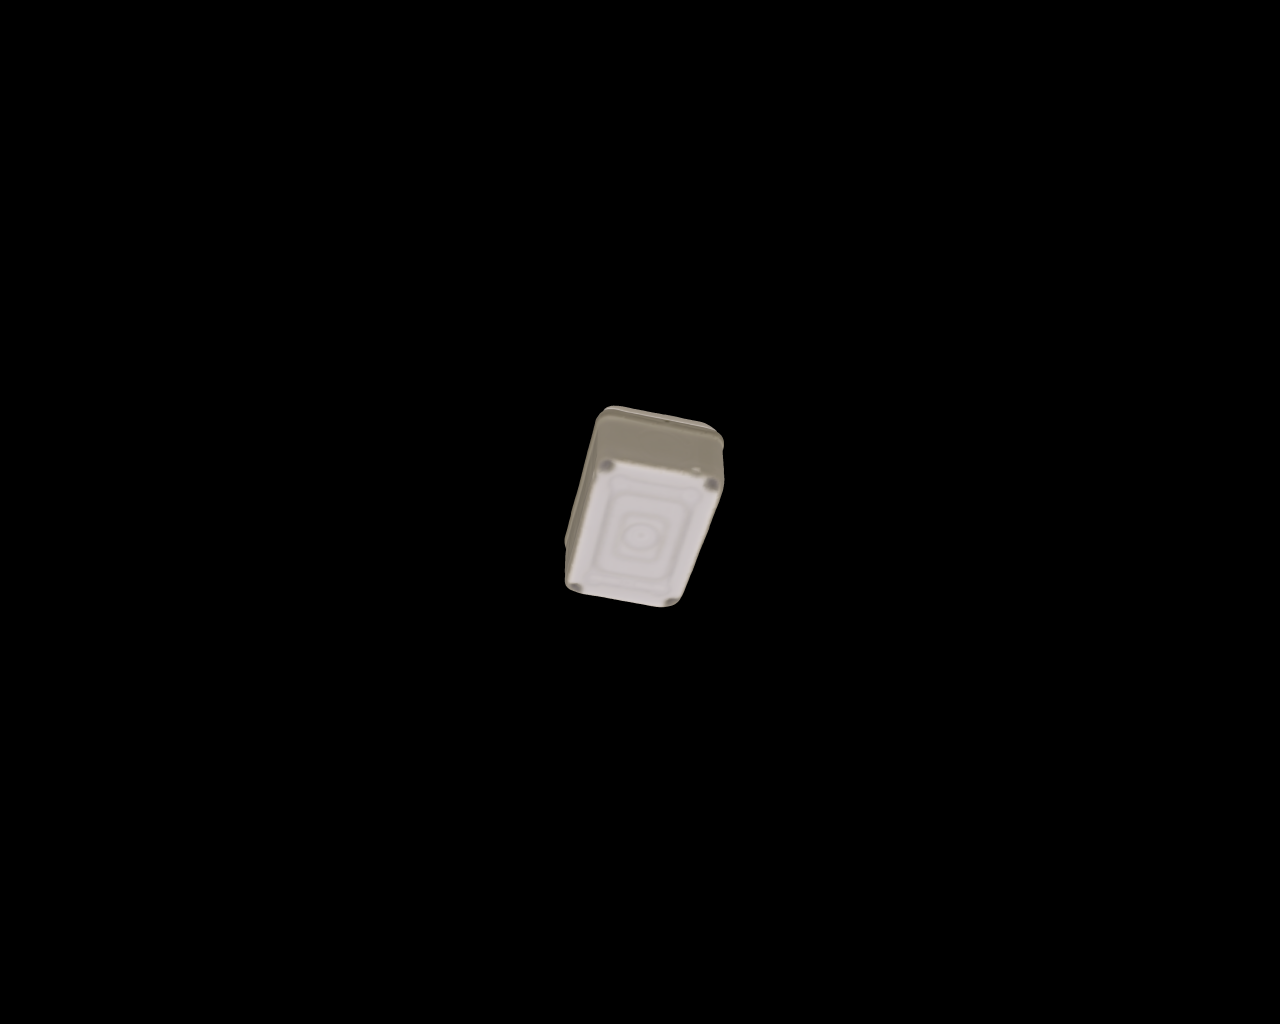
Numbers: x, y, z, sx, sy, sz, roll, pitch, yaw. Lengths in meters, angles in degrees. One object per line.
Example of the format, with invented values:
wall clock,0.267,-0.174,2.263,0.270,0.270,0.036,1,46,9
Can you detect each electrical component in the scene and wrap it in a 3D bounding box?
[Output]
electrical component,0.001,-0.003,0.650,0.078,0.113,0.057,11,40,-9
